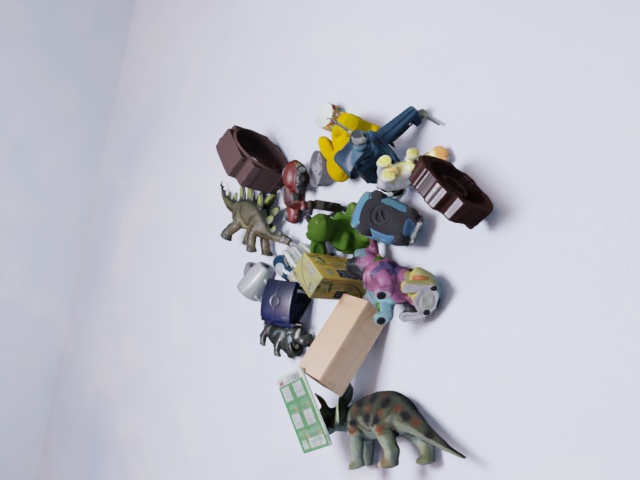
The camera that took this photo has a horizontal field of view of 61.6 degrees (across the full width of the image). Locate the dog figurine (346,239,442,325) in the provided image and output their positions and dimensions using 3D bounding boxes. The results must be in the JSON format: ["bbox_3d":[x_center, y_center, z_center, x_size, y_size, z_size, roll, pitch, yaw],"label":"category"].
[{"bbox_3d":[0.160,0.077,1.216,0.219,0.192,0.108,-100,1,-55],"label":"dog figurine"}]

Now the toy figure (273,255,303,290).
[{"bbox_3d":[-0.078,0.097,1.514,0.155,0.058,0.064,39,150,43],"label":"toy figure"}]

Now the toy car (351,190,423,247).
[{"bbox_3d":[0.162,-0.044,1.235,0.162,0.103,0.109,22,92,23],"label":"toy car"}]

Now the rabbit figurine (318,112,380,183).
[{"bbox_3d":[0.059,-0.236,1.379,0.163,0.122,0.173,29,105,52],"label":"rabbit figurine"}]

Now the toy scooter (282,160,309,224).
[{"bbox_3d":[-0.062,-0.135,1.507,0.135,0.075,0.183,-165,76,-70],"label":"toy scooter"}]

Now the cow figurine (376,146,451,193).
[{"bbox_3d":[0.208,-0.154,1.207,0.098,0.167,0.068,87,167,-64],"label":"cow figurine"}]

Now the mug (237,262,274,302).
[{"bbox_3d":[-0.183,0.125,1.606,0.107,0.080,0.110,-56,40,12],"label":"mug"}]

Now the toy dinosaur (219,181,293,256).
[{"bbox_3d":[-0.222,-0.078,1.681,0.472,0.105,0.198,25,94,47],"label":"toy dinosaur"}]

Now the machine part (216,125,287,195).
[{"bbox_3d":[-0.194,-0.240,1.599,0.087,0.201,0.202,-47,51,29],"label":"machine part"}]

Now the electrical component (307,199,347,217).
[{"bbox_3d":[0.017,-0.080,1.415,0.078,0.102,0.045,20,101,58],"label":"electrical component"}]

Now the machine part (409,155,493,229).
[{"bbox_3d":[0.263,-0.099,1.089,0.056,0.179,0.179,-53,48,30],"label":"machine part"}]

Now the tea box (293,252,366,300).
[{"bbox_3d":[0.031,0.091,1.306,0.098,0.169,0.068,51,120,39],"label":"tea box"}]

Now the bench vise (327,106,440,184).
[{"bbox_3d":[0.147,-0.231,1.242,0.240,0.223,0.129,-41,54,1],"label":"bench vise"}]

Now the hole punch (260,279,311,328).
[{"bbox_3d":[-0.101,0.169,1.449,0.142,0.092,0.116,5,54,34],"label":"hole punch"}]

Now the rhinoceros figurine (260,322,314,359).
[{"bbox_3d":[-0.089,0.268,1.484,0.190,0.073,0.112,9,78,50],"label":"rhinoceros figurine"}]

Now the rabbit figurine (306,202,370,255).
[{"bbox_3d":[0.029,-0.026,1.330,0.159,0.170,0.121,-35,57,37],"label":"rabbit figurine"}]

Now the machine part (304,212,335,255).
[{"bbox_3d":[-0.003,-0.004,1.444,0.039,0.084,0.139,-24,67,-3],"label":"machine part"}]

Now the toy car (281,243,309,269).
[{"bbox_3d":[-0.034,0.073,1.445,0.202,0.073,0.056,49,152,41],"label":"toy car"}]

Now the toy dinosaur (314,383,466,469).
[{"bbox_3d":[0.134,0.396,1.179,0.405,0.131,0.192,-23,66,37],"label":"toy dinosaur"}]
